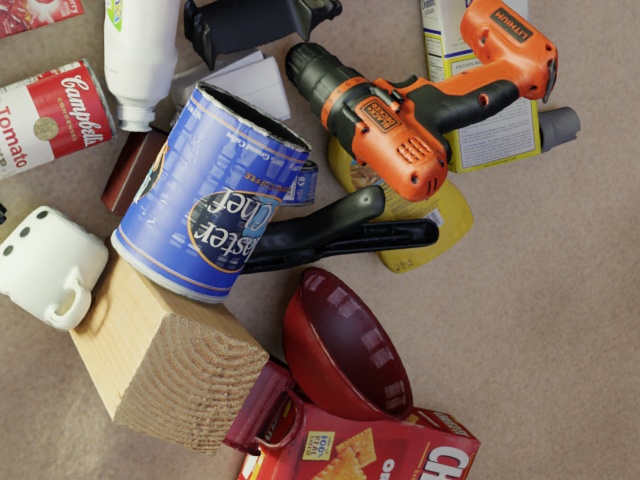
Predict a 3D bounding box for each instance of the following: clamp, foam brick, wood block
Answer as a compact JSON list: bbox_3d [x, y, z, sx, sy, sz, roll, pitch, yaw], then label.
[{"bbox_3d":[-0.006,0.001,0.921,0.164,0.210,0.036,18,61,-59],"label":"clamp"},{"bbox_3d":[-0.141,-0.053,0.892,0.053,0.051,0.078,22,97,-27],"label":"foam brick"},{"bbox_3d":[-0.130,0.077,0.849,0.090,0.206,0.091,26,95,-27],"label":"wood block"}]

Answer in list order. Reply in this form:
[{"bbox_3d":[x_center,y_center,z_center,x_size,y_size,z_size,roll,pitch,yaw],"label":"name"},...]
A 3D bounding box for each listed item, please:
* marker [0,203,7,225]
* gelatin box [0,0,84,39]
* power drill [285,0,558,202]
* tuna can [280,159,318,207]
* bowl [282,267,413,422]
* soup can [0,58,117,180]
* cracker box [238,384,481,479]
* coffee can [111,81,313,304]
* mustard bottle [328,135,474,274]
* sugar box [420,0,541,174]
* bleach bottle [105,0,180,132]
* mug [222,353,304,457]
[{"bbox_3d":[-0.292,-0.057,0.846,0.020,0.020,0.121,-41,117,-7],"label":"marker"},{"bbox_3d":[-0.231,-0.207,0.819,0.073,0.030,0.089,-21,113,-16],"label":"gelatin box"},{"bbox_3d":[0.086,-0.133,0.884,0.187,0.185,0.057,-32,152,-17],"label":"power drill"},{"bbox_3d":[-0.045,-0.054,0.913,0.086,0.086,0.034,3,103,-24],"label":"tuna can"},{"bbox_3d":[0.015,0.105,0.963,0.055,0.162,0.162,-36,119,18],"label":"bowl"},{"bbox_3d":[-0.220,-0.094,0.838,0.102,0.069,0.068,-22,113,-14],"label":"soup can"},{"bbox_3d":[0.032,0.238,1.043,0.213,0.072,0.164,17,99,-27],"label":"cracker box"},{"bbox_3d":[-0.083,-0.036,0.825,0.102,0.103,0.140,25,103,-27],"label":"coffee can"},{"bbox_3d":[0.062,-0.069,0.967,0.096,0.058,0.191,-32,116,-5],"label":"mustard bottle"},{"bbox_3d":[0.148,-0.156,0.985,0.093,0.048,0.176,-15,108,-17],"label":"sugar box"},{"bbox_3d":[-0.135,-0.211,0.821,0.068,0.103,0.251,1,108,-21],"label":"bleach bottle"},{"bbox_3d":[-0.064,0.141,0.953,0.081,0.117,0.093,-59,148,-2],"label":"mug"}]
